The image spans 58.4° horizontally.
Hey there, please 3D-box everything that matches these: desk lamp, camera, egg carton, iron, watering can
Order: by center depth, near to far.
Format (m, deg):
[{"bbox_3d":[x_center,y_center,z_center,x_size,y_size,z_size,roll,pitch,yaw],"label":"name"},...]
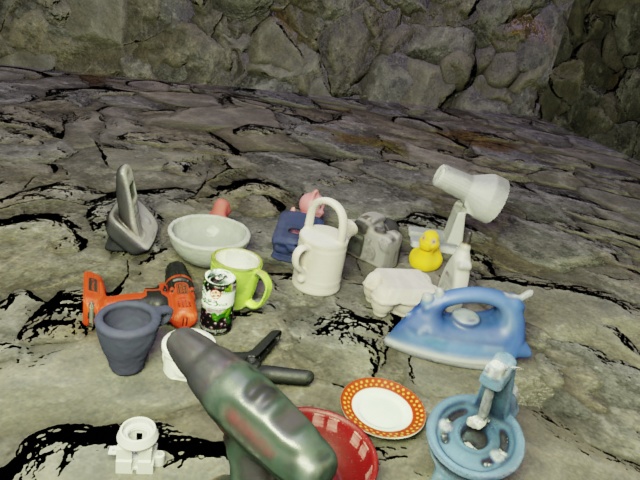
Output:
[{"bbox_3d":[0.251,0.139,1.018,0.258,0.141,0.118,6,25,-9],"label":"iron"},{"bbox_3d":[0.163,0.105,1.140,0.150,0.069,0.107,2,26,-17],"label":"egg carton"},{"bbox_3d":[0.009,0.003,1.149,0.100,0.194,0.173,16,26,12],"label":"watering can"},{"bbox_3d":[0.141,-0.012,1.343,0.142,0.101,0.137,28,30,33],"label":"camera"},{"bbox_3d":[0.341,-0.076,1.420,0.203,0.213,0.118,9,25,-3],"label":"desk lamp"}]

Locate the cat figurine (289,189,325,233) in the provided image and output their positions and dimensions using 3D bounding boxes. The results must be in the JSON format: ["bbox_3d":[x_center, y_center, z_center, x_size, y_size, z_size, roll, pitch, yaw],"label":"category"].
[{"bbox_3d":[-0.034,-0.068,1.373,0.067,0.118,0.128,25,29,29],"label":"cat figurine"}]

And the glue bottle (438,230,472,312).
[{"bbox_3d":[0.280,0.060,1.158,0.037,0.173,0.078,4,26,-13],"label":"glue bottle"}]

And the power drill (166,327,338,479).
[{"bbox_3d":[-0.090,0.227,0.623,0.228,0.208,0.076,24,29,28],"label":"power drill"}]

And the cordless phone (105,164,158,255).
[{"bbox_3d":[-0.385,-0.077,1.178,0.094,0.185,0.147,5,25,-10],"label":"cordless phone"}]

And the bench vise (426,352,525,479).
[{"bbox_3d":[0.208,0.217,0.744,0.121,0.220,0.208,16,26,13],"label":"bench vise"}]

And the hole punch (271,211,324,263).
[{"bbox_3d":[-0.048,-0.005,1.266,0.108,0.091,0.101,11,25,3],"label":"hole punch"}]

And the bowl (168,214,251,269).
[{"bbox_3d":[-0.230,0.012,1.182,0.167,0.075,0.167,8,25,-4],"label":"bowl"}]

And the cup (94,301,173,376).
[{"bbox_3d":[-0.275,0.148,0.854,0.118,0.095,0.091,-16,35,-43],"label":"cup"}]

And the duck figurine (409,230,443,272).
[{"bbox_3d":[0.255,0.017,1.342,0.077,0.086,0.105,22,27,23],"label":"duck figurine"}]

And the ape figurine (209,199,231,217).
[{"bbox_3d":[-0.222,-0.049,1.293,0.077,0.092,0.076,30,32,36],"label":"ape figurine"}]
